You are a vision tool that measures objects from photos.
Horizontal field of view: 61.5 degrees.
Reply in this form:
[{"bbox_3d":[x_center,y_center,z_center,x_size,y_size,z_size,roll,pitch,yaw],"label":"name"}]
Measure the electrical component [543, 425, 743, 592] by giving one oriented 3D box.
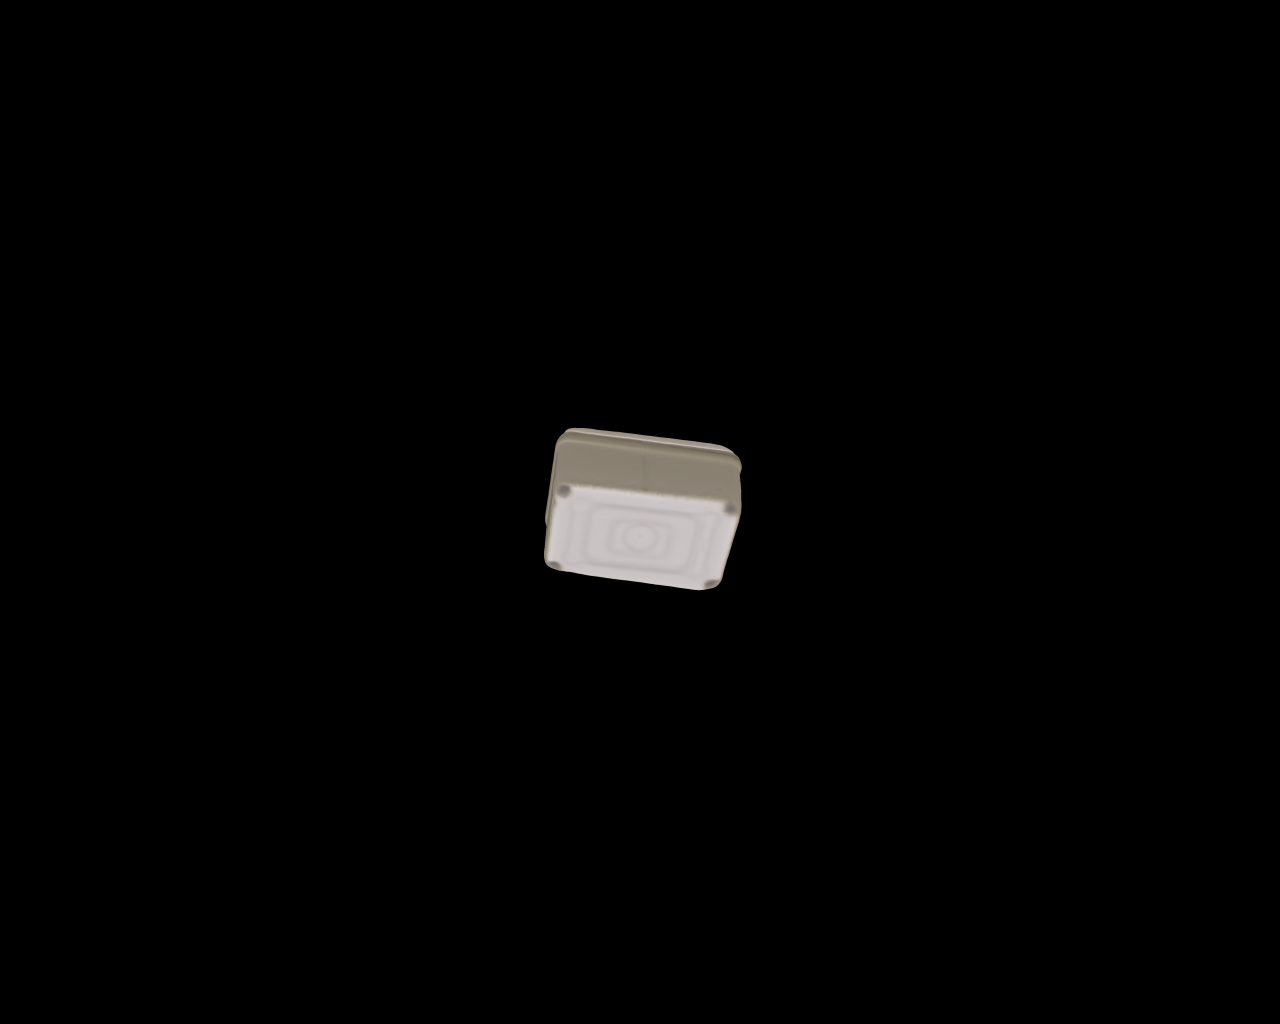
[{"bbox_3d":[0.001,-0.003,0.650,0.113,0.078,0.057,7,40,-6],"label":"electrical component"}]
